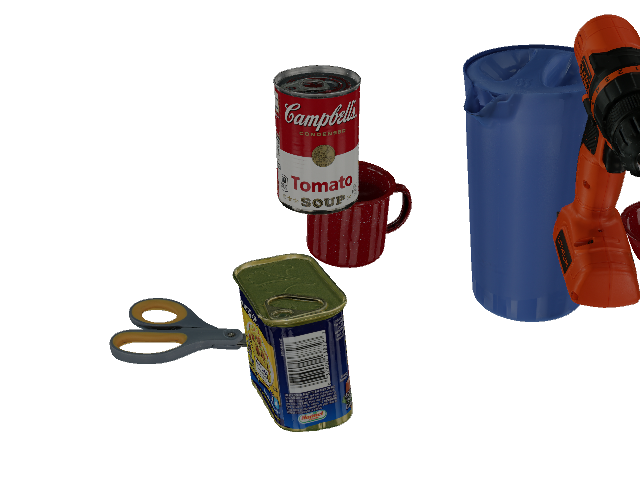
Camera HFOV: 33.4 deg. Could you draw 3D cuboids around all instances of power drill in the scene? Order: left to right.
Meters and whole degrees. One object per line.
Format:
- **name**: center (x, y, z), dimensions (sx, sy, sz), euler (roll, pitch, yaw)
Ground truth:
- **power drill**: center (0.212, -0.045, 0.765), dimensions (0.057, 0.188, 0.184), euler (2, 36, 3)

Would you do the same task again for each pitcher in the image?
- **pitcher**: center (0.206, -0.054, 0.992), dimensions (0.149, 0.243, 0.145), euler (1, 29, 7)

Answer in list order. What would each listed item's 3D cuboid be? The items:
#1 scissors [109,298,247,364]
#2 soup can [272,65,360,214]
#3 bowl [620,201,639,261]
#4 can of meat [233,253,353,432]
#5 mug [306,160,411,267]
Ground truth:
- **scissors**: center (-0.092, 0.080, 0.980), dimensions (0.201, 0.016, 0.096), euler (-5, 33, -11)
- **soup can**: center (-0.003, -0.080, 0.848), dimensions (0.068, 0.102, 0.068), euler (0, 28, 0)
- **bowl**: center (0.402, 0.008, 1.149), dimensions (0.162, 0.055, 0.162), euler (-1, 26, 0)
- **can of meat**: center (-0.017, 0.066, 0.701), dimensions (0.057, 0.084, 0.102), euler (-11, 22, -15)
- **mug**: center (0.039, -0.028, 1.096), dimensions (0.117, 0.081, 0.093), euler (-10, 34, -21)
